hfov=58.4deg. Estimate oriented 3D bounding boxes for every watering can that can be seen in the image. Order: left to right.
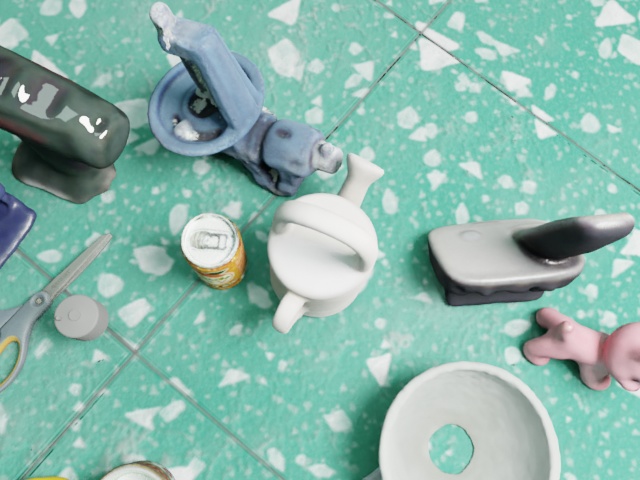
[{"bbox_3d":[0.003,0.001,0.528,0.101,0.194,0.173,6,74,-2],"label":"watering can"}]

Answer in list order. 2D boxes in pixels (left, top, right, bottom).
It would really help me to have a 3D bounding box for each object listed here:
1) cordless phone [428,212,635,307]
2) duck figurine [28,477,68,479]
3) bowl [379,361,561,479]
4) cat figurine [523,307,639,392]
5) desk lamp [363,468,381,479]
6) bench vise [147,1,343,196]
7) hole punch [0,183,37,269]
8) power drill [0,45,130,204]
[{"bbox_3d":[0.191,0.003,0.545,0.147,0.185,0.094,-8,75,-6],"label":"cordless phone"},{"bbox_3d":[-0.262,0.252,0.496,0.104,0.086,0.077,-23,77,-10],"label":"duck figurine"},{"bbox_3d":[0.132,0.202,0.543,0.167,0.075,0.167,1,74,-4],"label":"bowl"},{"bbox_3d":[0.283,0.106,0.558,0.127,0.118,0.067,21,74,2],"label":"cat figurine"},{"bbox_3d":[0.014,0.281,0.441,0.203,0.213,0.118,-35,79,-12],"label":"desk lamp"},{"bbox_3d":[-0.074,-0.136,0.547,0.207,0.220,0.121,7,74,-2],"label":"bench vise"},{"bbox_3d":[-0.360,-0.019,0.562,0.101,0.091,0.109,29,75,4],"label":"hole punch"},{"bbox_3d":[-0.280,-0.113,0.532,0.229,0.208,0.076,20,74,2],"label":"power drill"}]
